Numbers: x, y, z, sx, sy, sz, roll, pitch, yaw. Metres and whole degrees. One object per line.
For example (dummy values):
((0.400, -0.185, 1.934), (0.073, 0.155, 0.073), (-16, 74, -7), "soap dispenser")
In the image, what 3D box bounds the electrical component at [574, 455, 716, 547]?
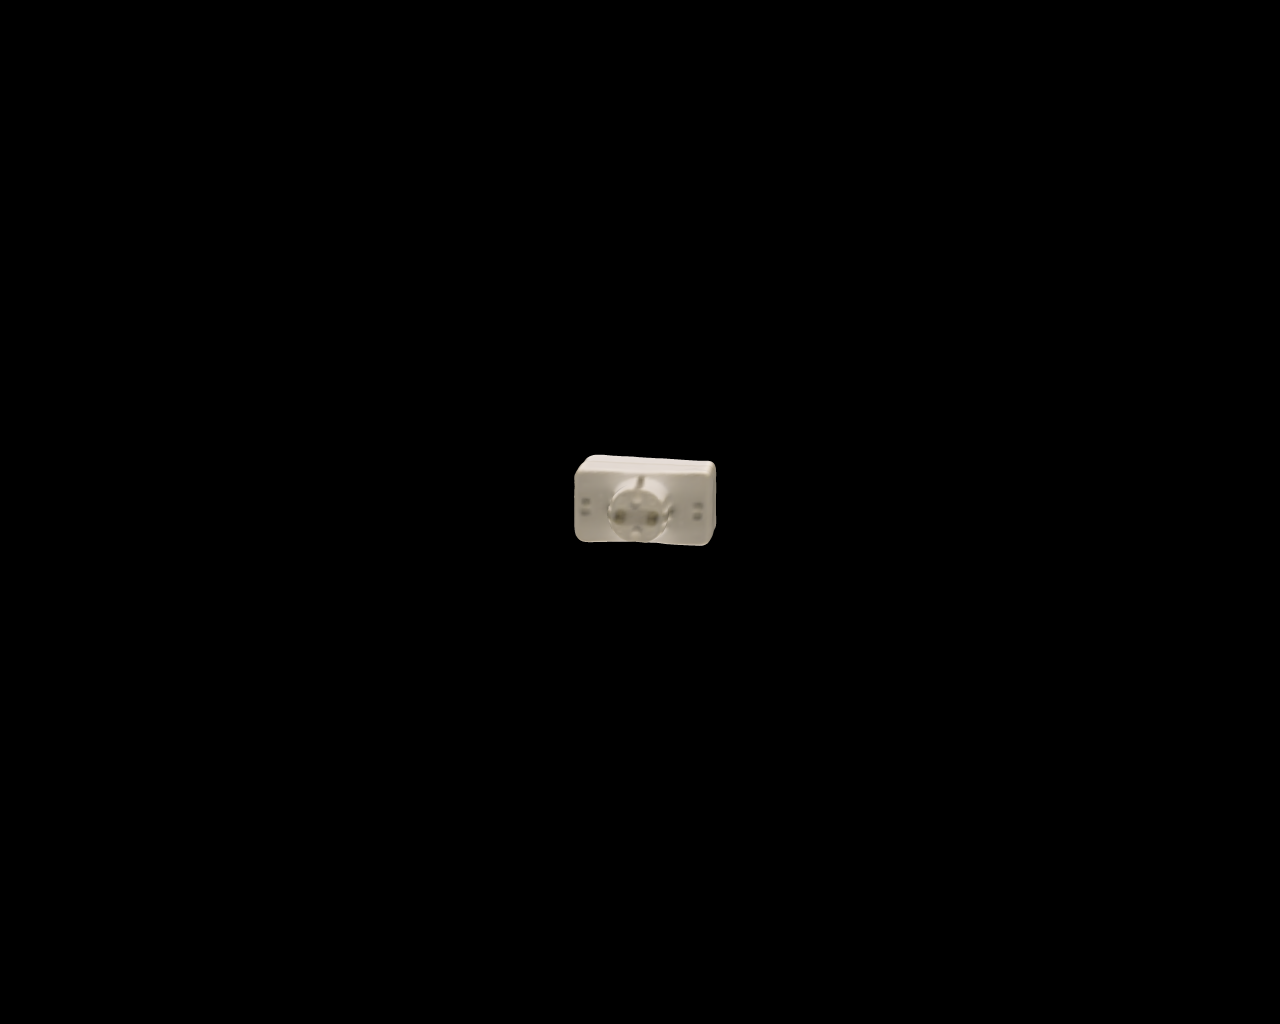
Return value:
((0.001, -0.003, 0.650), (0.083, 0.047, 0.076), (3, 16, 9), "electrical component")
